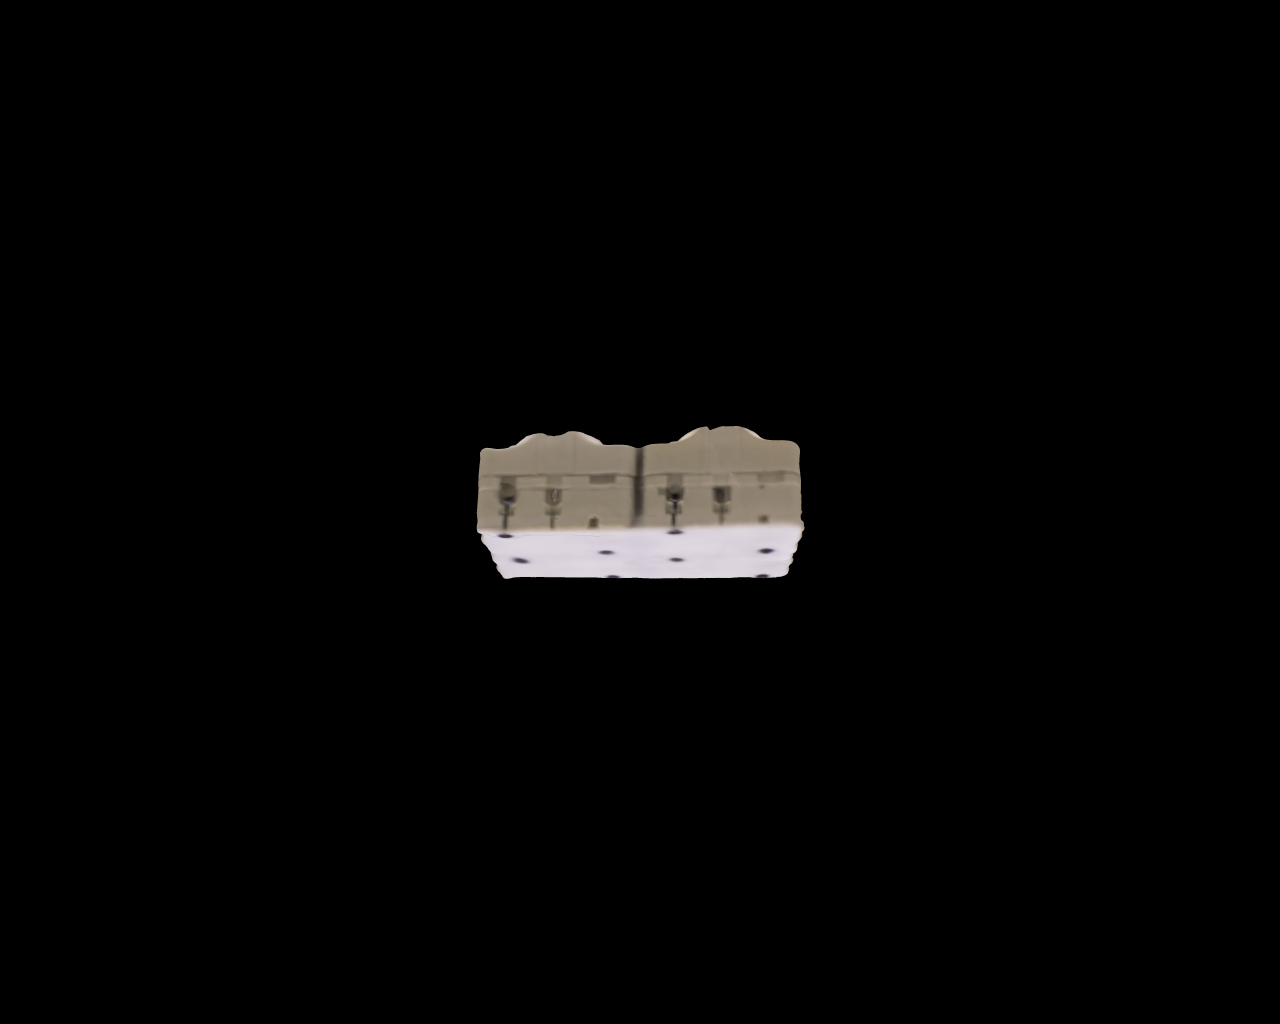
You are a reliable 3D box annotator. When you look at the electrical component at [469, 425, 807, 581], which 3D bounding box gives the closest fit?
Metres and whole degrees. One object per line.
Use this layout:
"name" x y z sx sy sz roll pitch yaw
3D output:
"electrical component" 0.001 -0.003 0.650 0.186 0.060 0.105 -1 -19 2
